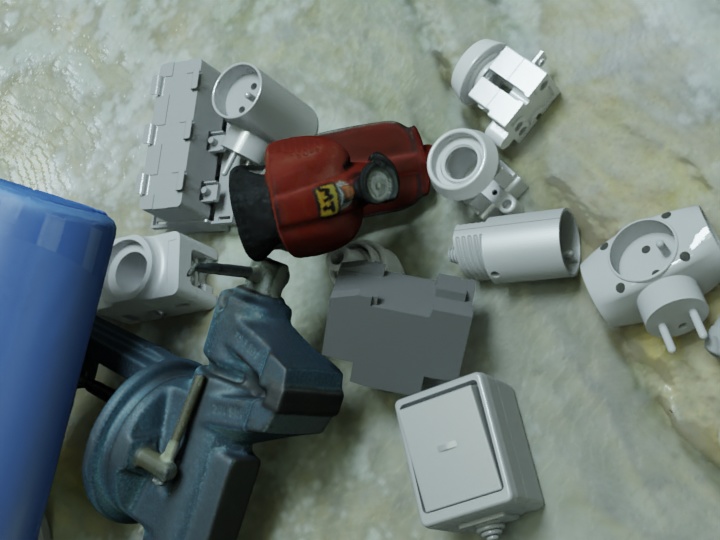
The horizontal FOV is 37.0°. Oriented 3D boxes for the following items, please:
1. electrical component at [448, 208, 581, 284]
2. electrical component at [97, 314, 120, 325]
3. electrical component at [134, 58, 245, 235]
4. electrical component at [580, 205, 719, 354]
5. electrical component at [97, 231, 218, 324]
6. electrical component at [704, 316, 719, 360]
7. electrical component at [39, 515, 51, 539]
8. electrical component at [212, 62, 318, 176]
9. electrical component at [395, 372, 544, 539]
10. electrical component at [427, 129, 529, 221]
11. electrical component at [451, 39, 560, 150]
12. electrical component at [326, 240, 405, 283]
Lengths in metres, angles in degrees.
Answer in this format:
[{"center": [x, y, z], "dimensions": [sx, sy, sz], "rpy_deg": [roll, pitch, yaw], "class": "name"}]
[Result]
[{"center": [0.095, -0.013, 0.685], "dimensions": [0.081, 0.043, 0.043], "rpy_deg": [-6, 72, 29], "class": "electrical component"}, {"center": [-0.231, 0.016, 0.858], "dimensions": [0.062, 0.061, 0.096], "rpy_deg": [-15, 76, 25], "class": "electrical component"}, {"center": [-0.129, -0.095, 0.828], "dimensions": [0.079, 0.063, 0.121], "rpy_deg": [-2, 74, 29], "class": "electrical component"}, {"center": [0.177, 0.012, 0.623], "dimensions": [0.077, 0.044, 0.079], "rpy_deg": [-28, 48, 20], "class": "electrical component"}, {"center": [-0.162, 0.006, 0.820], "dimensions": [0.089, 0.056, 0.050], "rpy_deg": [-11, 70, 27], "class": "electrical component"}, {"center": [0.223, 0.026, 0.604], "dimensions": [0.035, 0.035, 0.061], "rpy_deg": [32, 91, 33], "class": "electrical component"}, {"center": [-0.294, 0.212, 0.806], "dimensions": [0.060, 0.108, 0.108], "rpy_deg": [-13, 69, 33], "class": "electrical component"}, {"center": [-0.077, -0.101, 0.792], "dimensions": [0.043, 0.077, 0.079], "rpy_deg": [27, 89, 33], "class": "electrical component"}, {"center": [0.066, 0.117, 0.651], "dimensions": [0.062, 0.061, 0.096], "rpy_deg": [-23, 65, 22], "class": "electrical component"}, {"center": [0.074, -0.064, 0.705], "dimensions": [0.048, 0.055, 0.066], "rpy_deg": [-48, 58, 9], "class": "electrical component"}, {"center": [0.095, -0.122, 0.718], "dimensions": [0.055, 0.048, 0.066], "rpy_deg": [41, 97, 25], "class": "electrical component"}, {"center": [0.000, 0.000, 0.724], "dimensions": [0.043, 0.062, 0.043], "rpy_deg": [-10, 70, 28], "class": "electrical component"}]
